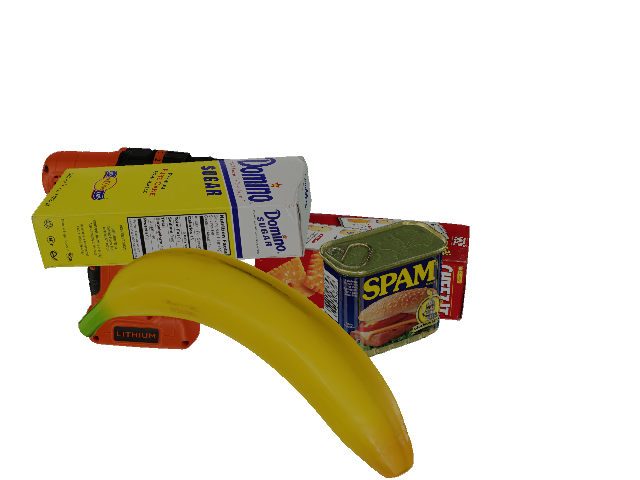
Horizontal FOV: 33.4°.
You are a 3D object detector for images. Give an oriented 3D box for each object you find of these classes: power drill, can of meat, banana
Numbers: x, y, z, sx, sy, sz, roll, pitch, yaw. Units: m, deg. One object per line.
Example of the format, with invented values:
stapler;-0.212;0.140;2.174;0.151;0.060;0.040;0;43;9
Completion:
power drill;-0.151;0.006;0.964;0.184;0.188;0.057;3;26;7
can of meat;0.051;0.040;0.866;0.101;0.084;0.058;-15;31;-26
banana;-0.034;0.049;0.537;0.198;0.070;0.037;22;23;24

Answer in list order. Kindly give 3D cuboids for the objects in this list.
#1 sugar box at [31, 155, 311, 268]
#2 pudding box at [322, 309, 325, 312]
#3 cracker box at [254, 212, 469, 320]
sugar box;-0.097;-0.021;0.729;0.176;0.048;0.093;-5;25;5
pudding box;-0.019;0.069;1.407;0.113;0.039;0.090;-14;27;-29
cracker box;0.049;0.025;1.143;0.214;0.072;0.164;5;15;8
